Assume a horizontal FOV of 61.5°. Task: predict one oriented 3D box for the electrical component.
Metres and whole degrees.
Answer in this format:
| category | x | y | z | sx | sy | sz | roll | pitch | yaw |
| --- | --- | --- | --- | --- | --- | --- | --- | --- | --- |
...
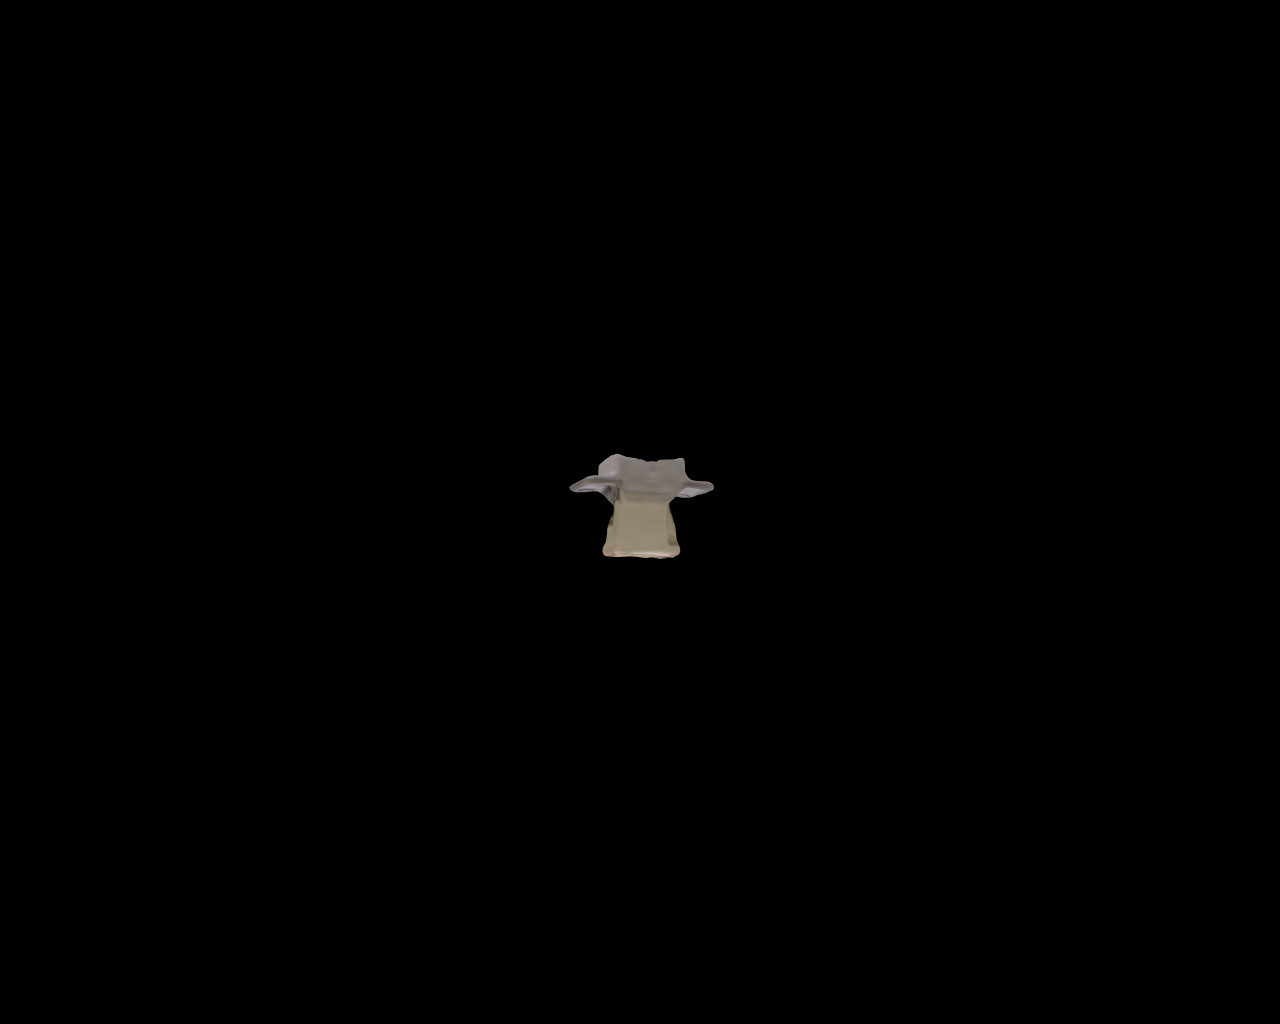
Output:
| category | x | y | z | sx | sy | sz | roll | pitch | yaw |
| --- | --- | --- | --- | --- | --- | --- | --- | --- | --- |
| electrical component | 0.001 | -0.003 | 0.650 | 0.081 | 0.063 | 0.042 | 2 | -7 | -18 |
